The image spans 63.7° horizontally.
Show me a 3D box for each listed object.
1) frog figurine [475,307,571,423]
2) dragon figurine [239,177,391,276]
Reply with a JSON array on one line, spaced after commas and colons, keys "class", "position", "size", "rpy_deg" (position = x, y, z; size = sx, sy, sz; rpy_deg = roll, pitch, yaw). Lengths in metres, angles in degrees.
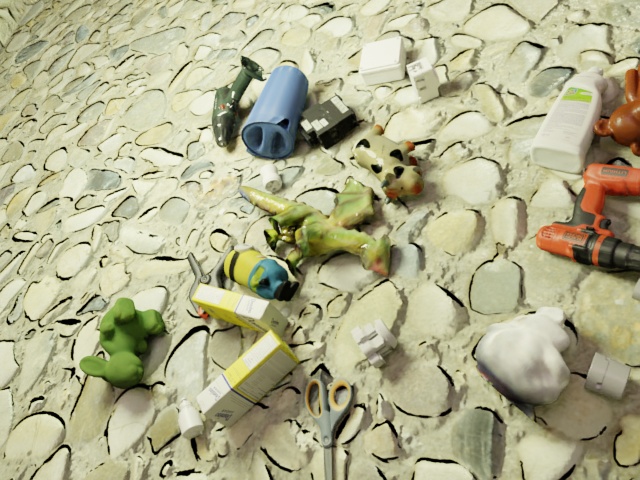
[{"class": "frog figurine", "position": [0.315, 0.164, 0.768], "size": [0.159, 0.121, 0.139], "rpy_deg": [-51, 31, 0]}, {"class": "dragon figurine", "position": [0.003, -0.056, 1.105], "size": [0.244, 0.119, 0.418], "rpy_deg": [-26, 49, -16]}]
